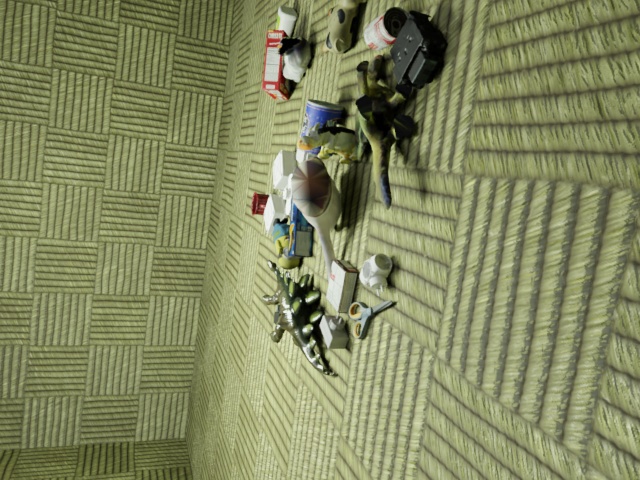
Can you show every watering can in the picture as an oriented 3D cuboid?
[{"bbox_3d":[0.004,-0.067,1.338,0.221,0.104,0.353,48,-147,-69],"label":"watering can"}]

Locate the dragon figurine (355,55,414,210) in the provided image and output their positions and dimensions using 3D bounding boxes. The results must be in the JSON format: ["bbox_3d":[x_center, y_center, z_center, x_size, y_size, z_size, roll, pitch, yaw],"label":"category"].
[{"bbox_3d":[0.124,-0.249,1.175,0.240,0.122,0.414,113,160,-79],"label":"dragon figurine"}]

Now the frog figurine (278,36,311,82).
[{"bbox_3d":[-0.077,-0.611,1.773,0.156,0.123,0.140,64,-179,-48],"label":"frog figurine"}]
